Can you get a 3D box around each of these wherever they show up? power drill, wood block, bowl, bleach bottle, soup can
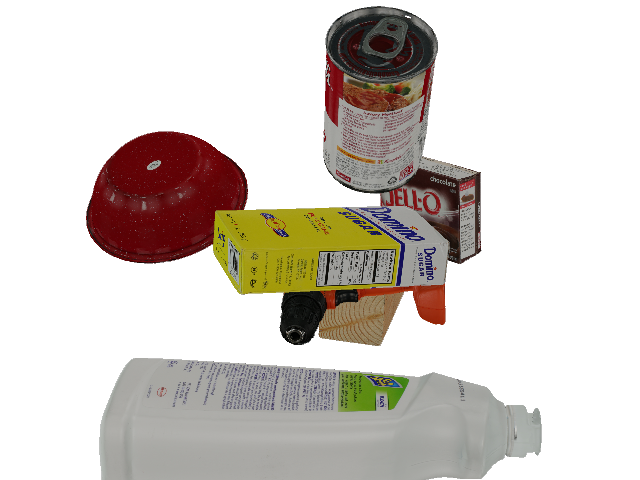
[{"bbox_3d":[0.050,0.062,1.231,0.188,0.057,0.184,0,28,8],"label":"power drill"},{"bbox_3d":[0.066,0.064,1.538,0.091,0.090,0.206,7,22,12],"label":"wood block"},{"bbox_3d":[-0.153,-0.054,1.022,0.162,0.162,0.055,0,-43,11],"label":"bowl"},{"bbox_3d":[0.004,0.114,0.632,0.251,0.068,0.102,1,20,2],"label":"bleach bottle"},{"bbox_3d":[0.036,-0.088,0.679,0.068,0.068,0.102,0,-39,-1],"label":"soup can"}]

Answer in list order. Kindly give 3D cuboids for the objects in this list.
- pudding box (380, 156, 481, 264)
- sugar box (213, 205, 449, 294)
[{"bbox_3d":[0.110,-0.036,1.080,0.039,0.090,0.114,-24,30,-38],"label":"pudding box"},{"bbox_3d":[0.007,0.005,0.880,0.176,0.048,0.093,-5,23,-18],"label":"sugar box"}]
